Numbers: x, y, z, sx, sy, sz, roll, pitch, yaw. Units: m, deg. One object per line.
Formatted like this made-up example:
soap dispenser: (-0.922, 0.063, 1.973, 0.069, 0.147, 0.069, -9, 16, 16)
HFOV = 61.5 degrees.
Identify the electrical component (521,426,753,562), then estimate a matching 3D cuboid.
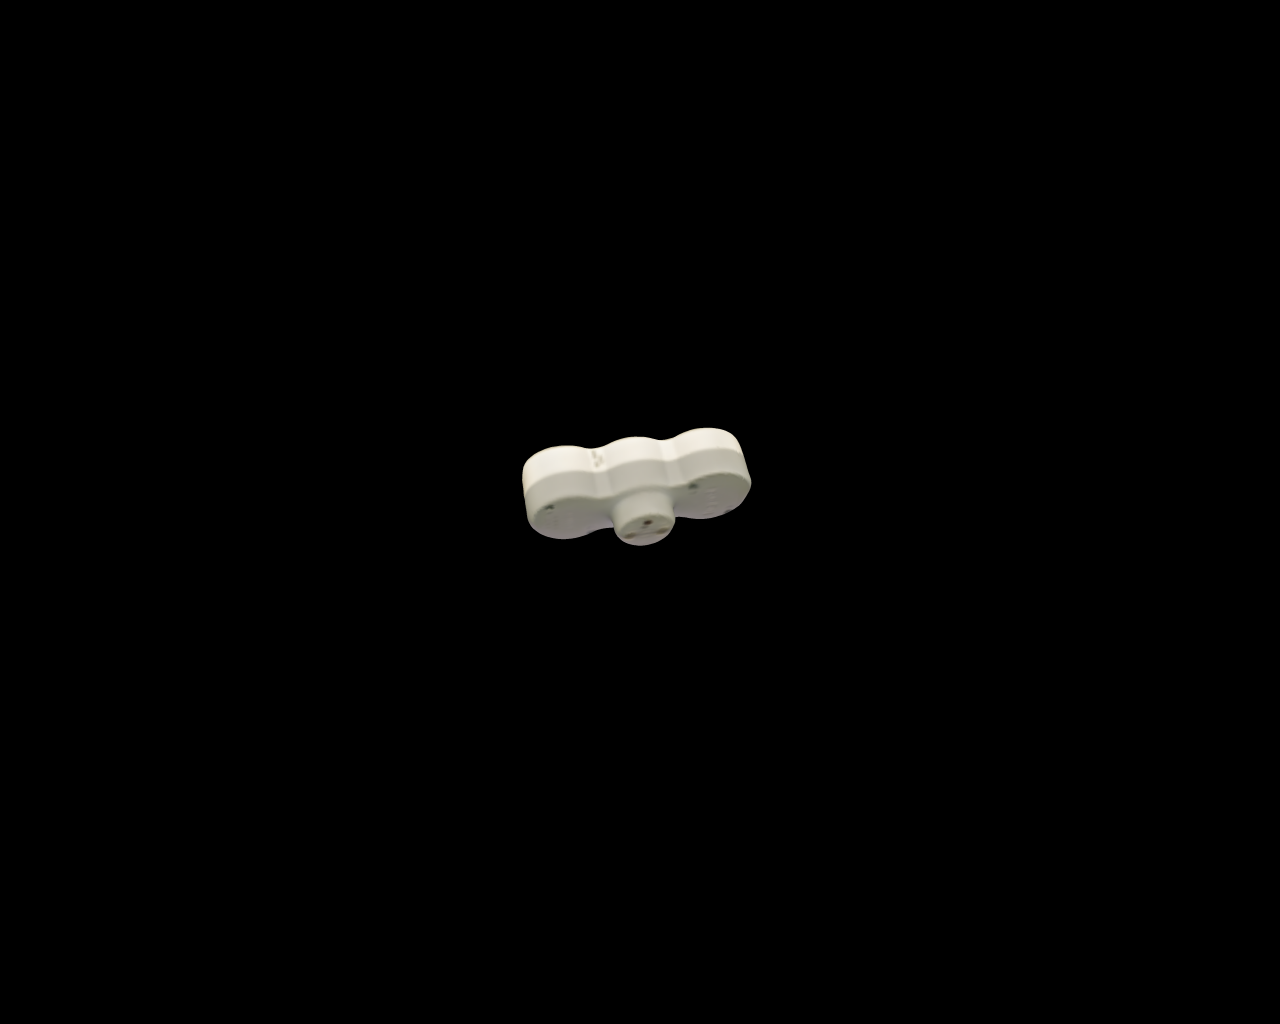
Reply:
electrical component: (0.001, -0.003, 0.650, 0.138, 0.074, 0.052, -8, -33, -5)
